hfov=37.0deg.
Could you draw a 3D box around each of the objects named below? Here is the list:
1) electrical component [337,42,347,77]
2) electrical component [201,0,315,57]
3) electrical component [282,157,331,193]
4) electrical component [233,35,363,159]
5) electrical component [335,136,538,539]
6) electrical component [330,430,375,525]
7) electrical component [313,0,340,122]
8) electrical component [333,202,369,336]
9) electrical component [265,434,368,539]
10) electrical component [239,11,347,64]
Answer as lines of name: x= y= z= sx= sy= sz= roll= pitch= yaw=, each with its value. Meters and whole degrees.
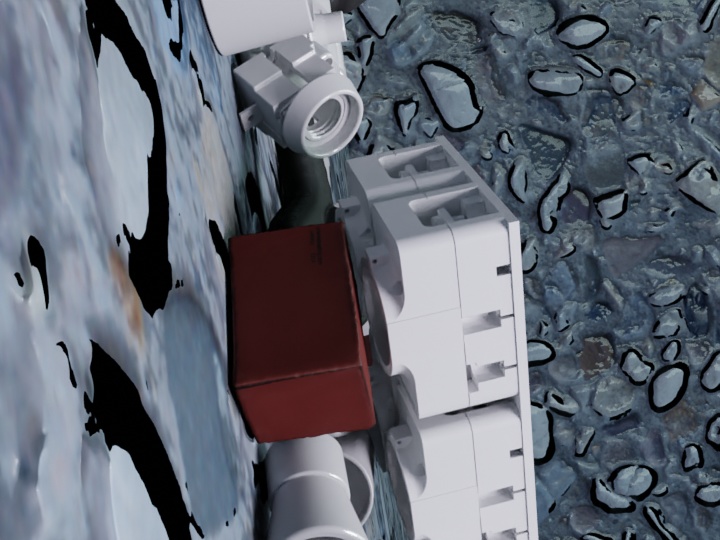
electrical component: x=-0.038 y=-0.152 z=0.858 sx=0.059 sy=0.054 sz=0.095 roll=-96 pitch=176 yaw=-57
electrical component: x=-0.048 y=-0.165 z=0.533 sx=0.108 sy=0.060 sz=0.108 roll=-9 pitch=90 yaw=-88
electrical component: x=-0.037 y=-0.055 z=0.744 sx=0.035 sy=0.035 sz=0.061 roll=74 pitch=10 yaw=-74
electrical component: x=-0.031 y=-0.092 z=0.578 sx=0.055 sy=0.066 sz=0.048 roll=42 pitch=-21 yaw=32
electrical component: x=0.036 y=0.044 z=0.525 sx=0.105 sy=0.060 sz=0.186 roll=-117 pitch=-163 yaw=-60
electrical component: x=-0.018 y=0.083 z=0.529 sx=0.077 sy=0.044 sz=0.079 roll=-77 pitch=158 yaw=-85
electrical component: x=-0.040 y=-0.138 z=0.764 sx=0.138 sy=0.052 sz=0.073 roll=79 pitch=3 yaw=-51
electrical component: x=0.000 y=0.000 z=0.707 sx=0.099 sy=0.099 sz=0.064 roll=-97 pitch=171 yaw=-47
electrical component: x=-0.021 y=0.099 z=0.449 sx=0.065 sy=0.044 sz=0.044 roll=-104 pitch=-177 yaw=-55
electrical component: x=-0.039 y=-0.136 z=0.621 sx=0.048 sy=0.062 sz=0.048 roll=-9 pitch=90 yaw=-88
